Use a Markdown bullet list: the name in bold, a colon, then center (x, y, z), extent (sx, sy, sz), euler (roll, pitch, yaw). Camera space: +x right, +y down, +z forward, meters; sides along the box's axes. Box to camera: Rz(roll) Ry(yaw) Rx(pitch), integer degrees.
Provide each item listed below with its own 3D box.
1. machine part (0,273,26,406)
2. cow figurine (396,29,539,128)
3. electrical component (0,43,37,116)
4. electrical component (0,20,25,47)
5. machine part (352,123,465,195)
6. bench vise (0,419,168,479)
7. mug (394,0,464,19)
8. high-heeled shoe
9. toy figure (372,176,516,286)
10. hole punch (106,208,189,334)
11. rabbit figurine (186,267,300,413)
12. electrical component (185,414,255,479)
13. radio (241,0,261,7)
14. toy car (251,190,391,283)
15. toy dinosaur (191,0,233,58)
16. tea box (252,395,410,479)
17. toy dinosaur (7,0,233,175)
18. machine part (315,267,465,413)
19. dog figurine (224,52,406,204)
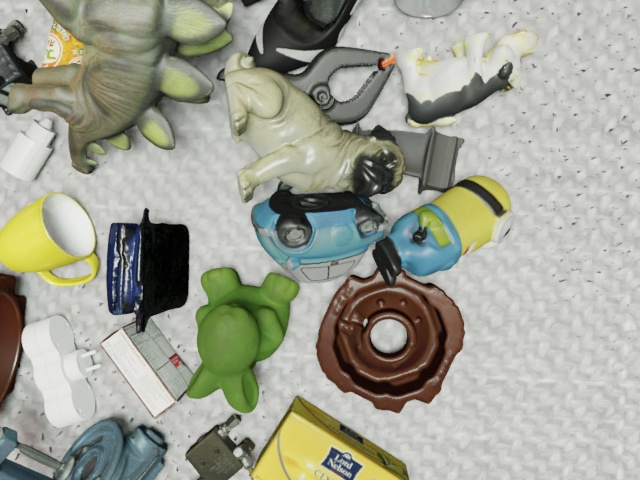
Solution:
- **machine part**: center (-0.431, 0.136, 0.617), extent (0.087, 0.201, 0.201), euler (9, 91, 1)
- **cow figurine**: center (0.180, -0.192, 0.642), extent (0.167, 0.068, 0.098), euler (-11, 96, 7)
- **electrical component**: center (-0.396, -0.196, 0.650), extent (0.075, 0.119, 0.047), euler (-33, 90, 6)
- **electrical component**: center (-0.415, -0.241, 0.678), extent (0.094, 0.063, 0.021), euler (-35, 126, 4)
- **machine part**: center (0.103, -0.104, 0.664), extent (0.139, 0.039, 0.084), euler (13, 97, 2)
- **bench vise**: center (-0.310, 0.294, 0.633), extent (0.223, 0.129, 0.240), euler (-44, 122, -4)
- **mug**: center (0.144, -0.333, 0.636), extent (0.110, 0.080, 0.107), euler (2, 82, 8)
- **high-heeled shoe**: center (-0.003, -0.285, 0.612), extent (0.086, 0.145, 0.249), euler (45, 91, 2)
- **toy figure**: center (0.144, -0.014, 0.620), extent (0.180, 0.082, 0.089), euler (-21, 96, -16)
- **hole punch**: center (-0.224, 0.032, 0.651), extent (0.092, 0.116, 0.142), euler (5, 91, 11)
- **rabbit figurine**: center (-0.104, 0.109, 0.613), extent (0.121, 0.170, 0.159), euler (16, 91, 3)
- **electrical component**: center (-0.127, 0.281, 0.680), extent (0.102, 0.045, 0.078), euler (-35, 91, 3)
- **radio**: center (-0.106, -0.403, 0.622), extent (0.073, 0.131, 0.229), euler (-20, 90, 4)
- **toy car**: center (-0.001, -0.002, 0.648), extent (0.162, 0.109, 0.102), euler (-4, 116, -12)
- **toy dinosaur**: center (-0.275, -0.327, 0.608), extent (0.405, 0.131, 0.192), euler (12, 132, 3)
- **tea box**: center (0.014, 0.283, 0.661), extent (0.170, 0.068, 0.098), euler (30, 93, 3)
- **toy dinosaur**: center (-0.192, -0.215, 0.542), extent (0.198, 0.105, 0.471), euler (22, 136, -15)
- **machine part**: center (0.084, 0.117, 0.660), extent (0.179, 0.056, 0.179), euler (0, 92, 4)
- **dog figurine**: center (-0.004, -0.126, 0.599), extent (0.191, 0.121, 0.172), euler (-9, 113, -8)
